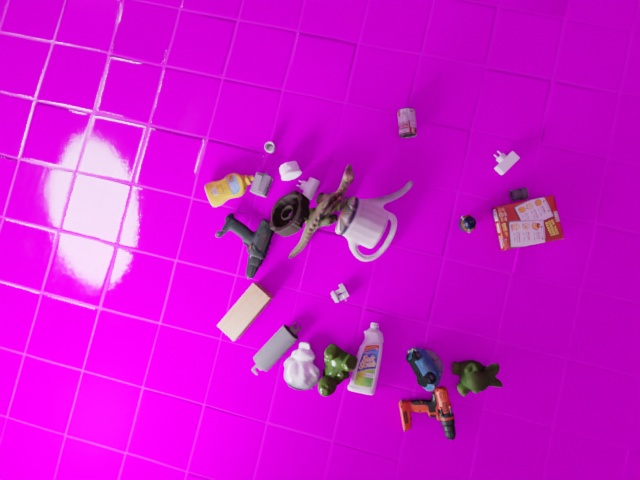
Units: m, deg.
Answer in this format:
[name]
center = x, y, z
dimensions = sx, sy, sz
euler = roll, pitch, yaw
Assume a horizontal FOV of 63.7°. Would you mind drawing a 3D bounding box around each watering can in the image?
[watering can]
center = 0.193, -0.095, 1.895
dimensions = 0.223, 0.104, 0.347
euler = 24, 90, -15

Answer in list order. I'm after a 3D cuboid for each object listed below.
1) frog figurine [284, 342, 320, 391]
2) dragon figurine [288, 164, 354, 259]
[frog figurine]
center = -0.061, 0.458, 1.873
dimensions = 0.138, 0.123, 0.158
euler = 20, 99, 26
[dragon figurine]
center = 0.006, -0.094, 1.862
dimensions = 0.122, 0.242, 0.411
euler = 33, 87, 1
